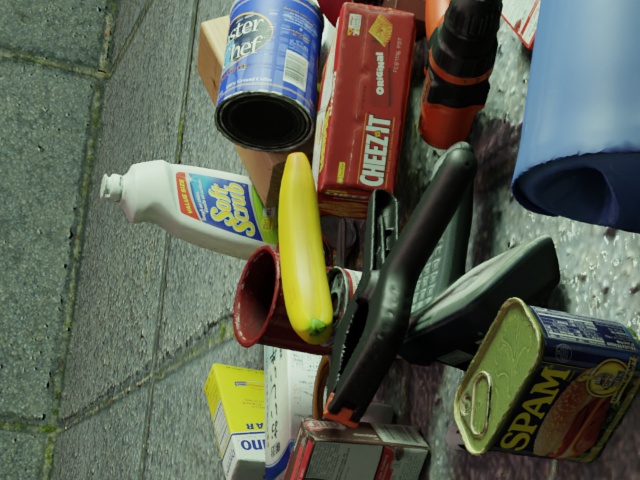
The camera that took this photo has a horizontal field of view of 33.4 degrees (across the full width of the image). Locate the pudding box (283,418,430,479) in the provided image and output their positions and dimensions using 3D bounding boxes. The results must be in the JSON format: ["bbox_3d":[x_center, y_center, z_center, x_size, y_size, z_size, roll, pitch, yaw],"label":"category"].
[{"bbox_3d":[0.027,0.199,0.893,0.039,0.113,0.090,-131,55,-61],"label":"pudding box"}]

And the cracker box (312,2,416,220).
[{"bbox_3d":[0.036,-0.111,1.004,0.214,0.072,0.164,135,141,-84],"label":"cracker box"}]

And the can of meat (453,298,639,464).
[{"bbox_3d":[0.145,0.092,0.675,0.057,0.083,0.102,-109,35,-54],"label":"can of meat"}]

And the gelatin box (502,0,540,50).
[{"bbox_3d":[0.174,-0.192,0.820,0.089,0.030,0.073,-108,35,-55],"label":"gelatin box"}]

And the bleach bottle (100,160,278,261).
[{"bbox_3d":[-0.123,-0.028,1.206,0.068,0.250,0.102,147,131,-63],"label":"bleach bottle"}]

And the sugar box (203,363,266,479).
[{"bbox_3d":[-0.067,0.205,1.171,0.176,0.093,0.048,-122,46,-60],"label":"sugar box"}]

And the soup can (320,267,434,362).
[{"bbox_3d":[0.054,0.064,0.904,0.069,0.102,0.068,-169,90,-70],"label":"soup can"}]

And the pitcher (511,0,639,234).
[{"bbox_3d":[0.191,-0.134,0.610,0.149,0.144,0.243,-4,70,37],"label":"pitcher"}]

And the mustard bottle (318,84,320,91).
[{"bbox_3d":[-0.039,-0.125,1.306,0.096,0.058,0.191,10,89,57],"label":"mustard bottle"}]

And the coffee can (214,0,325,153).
[{"bbox_3d":[-0.051,-0.177,1.109,0.103,0.102,0.140,131,149,-54],"label":"coffee can"}]

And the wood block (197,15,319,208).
[{"bbox_3d":[-0.059,-0.152,1.207,0.206,0.090,0.091,63,159,24],"label":"wood block"}]

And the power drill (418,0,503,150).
[{"bbox_3d":[0.111,-0.196,0.894,0.184,0.057,0.187,100,173,-58],"label":"power drill"}]

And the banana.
[{"bbox_3d":[-0.010,0.016,0.889,0.070,0.037,0.198,112,156,-44],"label":"banana"}]

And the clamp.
[{"bbox_3d":[0.046,0.036,0.805,0.210,0.036,0.165,-69,13,-8],"label":"clamp"}]

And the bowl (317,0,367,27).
[{"bbox_3d":[0.035,-0.287,1.100,0.162,0.055,0.162,24,-91,-83],"label":"bowl"}]

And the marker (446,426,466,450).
[{"bbox_3d":[0.129,0.145,0.783,0.121,0.020,0.020,157,122,-66],"label":"marker"}]

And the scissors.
[{"bbox_3d":[0.024,0.076,0.973,0.096,0.016,0.202,176,104,-66],"label":"scissors"}]

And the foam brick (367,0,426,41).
[{"bbox_3d":[0.082,-0.229,1.049,0.078,0.051,0.053,166,114,-68],"label":"foam brick"}]

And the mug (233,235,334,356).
[{"bbox_3d":[-0.021,0.047,0.963,0.093,0.081,0.117,-3,75,64],"label":"mug"}]
